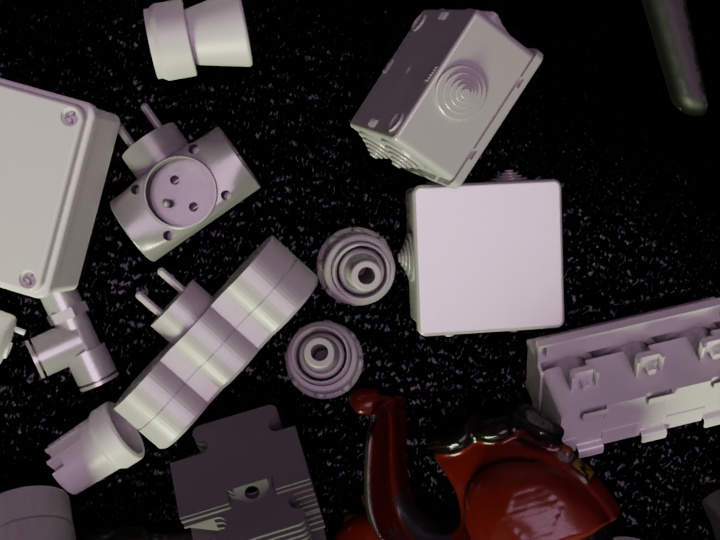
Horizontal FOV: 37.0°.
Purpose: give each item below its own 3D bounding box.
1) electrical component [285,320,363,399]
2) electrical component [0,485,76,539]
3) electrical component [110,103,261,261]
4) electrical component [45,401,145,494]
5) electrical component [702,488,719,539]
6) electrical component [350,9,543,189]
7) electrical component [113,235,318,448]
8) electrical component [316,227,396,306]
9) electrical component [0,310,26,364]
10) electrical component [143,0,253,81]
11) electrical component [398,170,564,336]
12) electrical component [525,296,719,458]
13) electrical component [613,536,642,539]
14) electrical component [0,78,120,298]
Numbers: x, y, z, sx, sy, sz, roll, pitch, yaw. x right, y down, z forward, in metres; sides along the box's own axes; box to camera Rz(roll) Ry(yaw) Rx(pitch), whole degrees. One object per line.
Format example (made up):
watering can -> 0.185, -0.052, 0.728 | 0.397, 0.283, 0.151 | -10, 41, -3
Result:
electrical component -> -0.022, 0.051, 0.636 | 0.048, 0.062, 0.048 | 0, 81, 1
electrical component -> -0.235, 0.156, 0.629 | 0.138, 0.052, 0.073 | -23, 57, 4
electrical component -> -0.112, -0.059, 0.625 | 0.077, 0.044, 0.079 | -35, 91, 0
electrical component -> -0.158, 0.107, 0.641 | 0.046, 0.040, 0.040 | -33, 99, 3
electrical component -> 0.262, 0.173, 0.686 | 0.061, 0.062, 0.096 | -27, 99, -3
electrical component -> 0.045, -0.101, 0.613 | 0.048, 0.100, 0.099 | 32, 92, -22
electrical component -> -0.097, 0.031, 0.633 | 0.074, 0.052, 0.138 | 43, 90, -9
electrical component -> 0.000, 0.000, 0.636 | 0.048, 0.062, 0.048 | -1, 96, -7
electrical component -> -0.237, 0.034, 0.622 | 0.078, 0.040, 0.040 | 22, 93, -8
electrical component -> -0.093, -0.135, 0.619 | 0.055, 0.045, 0.045 | -11, 97, -5
electrical component -> 0.073, -0.010, 0.650 | 0.100, 0.048, 0.099 | -3, 97, -6
electrical component -> 0.169, 0.066, 0.657 | 0.121, 0.063, 0.078 | -13, 137, -5
electrical component -> 0.166, 0.213, 0.686 | 0.138, 0.052, 0.073 | 5, 126, -5
electrical component -> -0.203, -0.051, 0.599 | 0.109, 0.056, 0.108 | 16, 94, 6
